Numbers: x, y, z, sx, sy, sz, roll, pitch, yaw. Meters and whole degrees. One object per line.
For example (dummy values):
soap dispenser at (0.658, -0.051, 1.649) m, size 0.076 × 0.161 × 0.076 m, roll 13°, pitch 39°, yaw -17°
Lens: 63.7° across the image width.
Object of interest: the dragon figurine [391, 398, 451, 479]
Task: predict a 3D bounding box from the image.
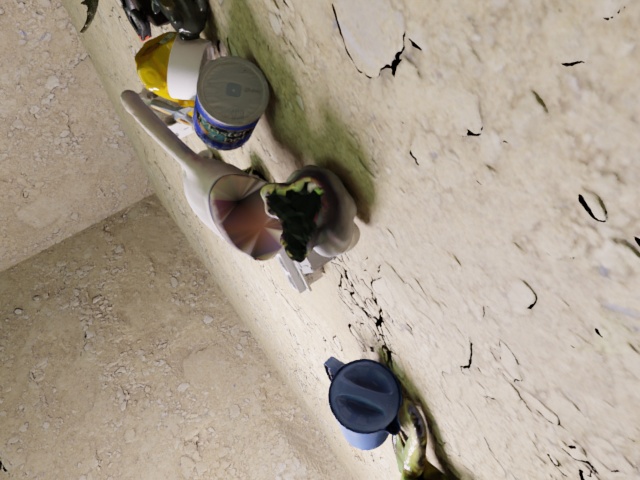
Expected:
dragon figurine at (0.184, 0.457, 1.012) m, size 0.243 × 0.122 × 0.408 m, roll -168°, pitch 64°, yaw -75°

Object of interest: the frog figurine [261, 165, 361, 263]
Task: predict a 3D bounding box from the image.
frog figurine at (0.002, -0.036, 0.725) m, size 0.139 × 0.121 × 0.159 m, roll 43°, pitch -166°, yaw 19°

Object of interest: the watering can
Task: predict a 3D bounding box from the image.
watering can at (-0.168, -0.087, 0.805) m, size 0.342 × 0.105 × 0.226 m, roll 49°, pitch 169°, yaw -33°
